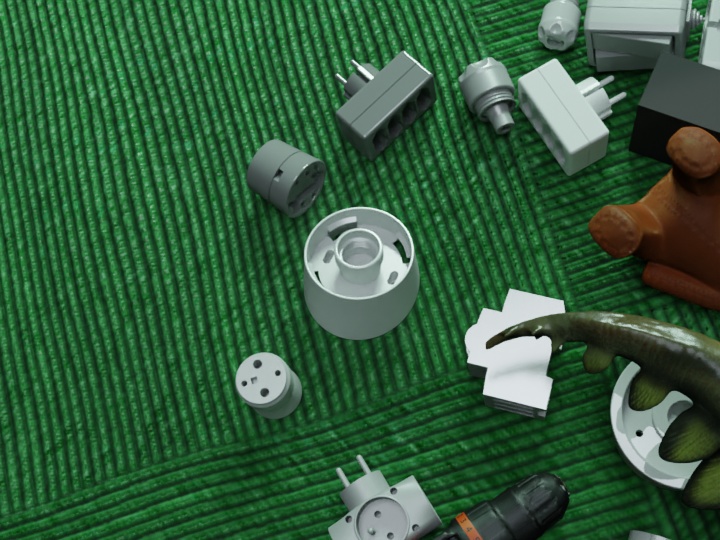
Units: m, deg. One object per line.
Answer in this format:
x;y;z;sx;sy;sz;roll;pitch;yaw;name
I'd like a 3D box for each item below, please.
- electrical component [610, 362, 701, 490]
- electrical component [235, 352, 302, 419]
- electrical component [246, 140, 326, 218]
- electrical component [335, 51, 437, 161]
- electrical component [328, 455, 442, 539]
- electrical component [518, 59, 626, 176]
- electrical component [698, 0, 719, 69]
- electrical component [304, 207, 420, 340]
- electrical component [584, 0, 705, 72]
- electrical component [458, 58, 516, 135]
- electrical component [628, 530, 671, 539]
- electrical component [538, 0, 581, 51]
0.241;0.114;0.807;0.108;0.060;0.108;-2;71;7;electrical component
-0.073;0.093;0.865;0.045;0.055;0.045;-2;71;7;electrical component
-0.064;-0.080;0.924;0.047;0.055;0.055;32;79;21;electrical component
0.011;-0.154;0.941;0.083;0.047;0.076;-44;71;-7;electrical component
0.010;0.181;0.827;0.077;0.044;0.079;-32;70;-3;electrical component
0.187;-0.138;0.908;0.076;0.047;0.083;-29;69;-2;electrical component
0.318;-0.188;0.902;0.059;0.053;0.095;10;73;12;electrical component
0.000;0.000;0.894;0.099;0.064;0.099;-2;58;3;electrical component
0.241;-0.205;0.910;0.096;0.061;0.061;6;72;18;electrical component
0.114;-0.147;0.925;0.043;0.043;0.062;-21;70;1;electrical component
0.208;0.235;0.780;0.043;0.043;0.081;15;74;13;electrical component
0.178;-0.226;0.947;0.035;0.035;0.061;12;72;12;electrical component
